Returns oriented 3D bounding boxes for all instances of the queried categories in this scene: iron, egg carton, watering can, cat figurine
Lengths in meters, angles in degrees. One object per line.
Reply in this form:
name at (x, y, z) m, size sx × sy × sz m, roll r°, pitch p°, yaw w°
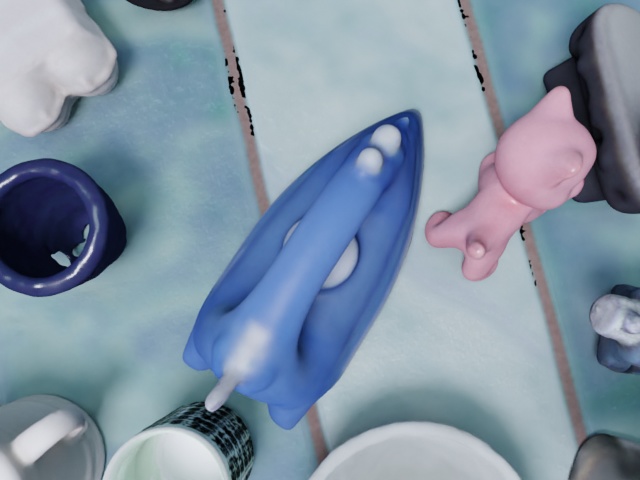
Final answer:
iron at (0.004, 0.001, 0.384) m, size 0.118 × 0.141 × 0.258 m, roll 31°, pitch 87°, yaw 5°
egg carton at (-0.231, -0.160, 0.444) m, size 0.107 × 0.069 × 0.150 m, roll -37°, pitch 85°, yaw -1°
watering can at (-0.226, 0.171, 0.355) m, size 0.101 × 0.194 × 0.173 m, roll 27°, pitch 87°, yaw 5°
cat figurine at (0.136, -0.035, 0.393) m, size 0.067 × 0.118 × 0.128 m, roll 38°, pitch 88°, yaw 5°

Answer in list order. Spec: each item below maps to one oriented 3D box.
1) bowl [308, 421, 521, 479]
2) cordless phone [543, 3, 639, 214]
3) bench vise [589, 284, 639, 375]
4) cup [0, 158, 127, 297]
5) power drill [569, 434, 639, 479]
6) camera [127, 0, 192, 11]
bowl at (0.063, 0.203, 0.398) m, size 0.167 × 0.075 × 0.167 m, roll 0°, pitch 85°, yaw 3°
cordless phone at (0.222, -0.095, 0.359) m, size 0.094 × 0.185 × 0.147 m, roll -16°, pitch 85°, yaw 2°
bench vise at (0.274, 0.081, 0.325) m, size 0.207 × 0.220 × 0.121 m, roll -4°, pitch 85°, yaw 3°
cup at (-0.194, -0.002, 0.417) m, size 0.117 × 0.095 × 0.092 m, roll -11°, pitch 85°, yaw 2°
power drill at (0.226, 0.180, 0.326) m, size 0.229 × 0.208 × 0.076 m, roll 15°, pitch 86°, yaw 4°
camera at (-0.143, -0.255, 0.432) m, size 0.143 × 0.101 × 0.137 m, roll -1°, pitch 85°, yaw 3°
